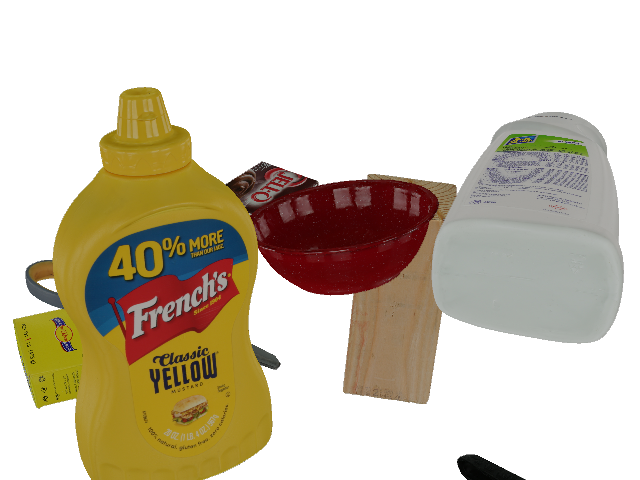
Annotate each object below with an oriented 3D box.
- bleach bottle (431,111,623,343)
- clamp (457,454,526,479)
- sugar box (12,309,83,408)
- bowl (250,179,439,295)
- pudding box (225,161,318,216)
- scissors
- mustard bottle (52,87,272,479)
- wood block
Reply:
[{"bbox_3d":[0.142,-0.028,0.657,0.103,0.068,0.250,9,26,17],"label":"bleach bottle"},{"bbox_3d":[0.194,0.242,0.858,0.210,0.036,0.164,1,34,24],"label":"clamp"},{"bbox_3d":[-0.188,0.093,0.991,0.176,0.048,0.093,-15,36,-17],"label":"sugar box"},{"bbox_3d":[0.020,0.001,0.879,0.162,0.055,0.162,-8,21,3],"label":"bowl"},{"bbox_3d":[-0.070,-0.050,1.315,0.090,0.039,0.113,20,40,30],"label":"pudding box"},{"bbox_3d":[-0.105,0.038,0.733,0.202,0.016,0.096,13,31,16],"label":"scissors"},{"bbox_3d":[-0.076,0.023,0.507,0.096,0.192,0.058,-12,24,-22],"label":"mustard bottle"},{"bbox_3d":[0.078,0.049,1.067,0.090,0.206,0.090,7,27,4],"label":"wood block"}]
